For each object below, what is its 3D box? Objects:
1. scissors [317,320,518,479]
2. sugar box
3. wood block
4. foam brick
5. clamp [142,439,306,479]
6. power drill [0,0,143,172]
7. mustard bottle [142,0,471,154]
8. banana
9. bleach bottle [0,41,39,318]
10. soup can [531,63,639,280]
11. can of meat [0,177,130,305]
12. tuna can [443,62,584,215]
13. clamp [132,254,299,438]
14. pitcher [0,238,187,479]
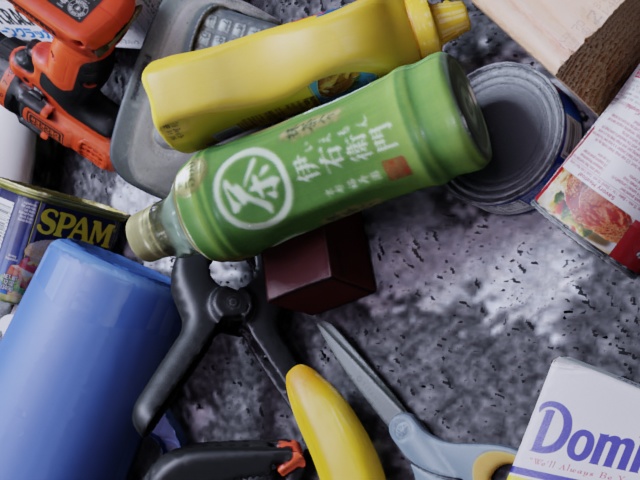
[{"bbox_3d":[0.069,0.108,0.621,0.096,0.016,0.202,-36,59,22],"label":"scissors"},{"bbox_3d":[0.131,0.156,0.534,0.093,0.048,0.176,21,93,25],"label":"sugar box"},{"bbox_3d":[0.118,-0.170,0.612,0.090,0.090,0.206,-48,54,15],"label":"wood block"},{"bbox_3d":[-0.004,0.001,0.682,0.051,0.052,0.078,-22,65,30],"label":"foam brick"},{"bbox_3d":[-0.104,0.184,0.665,0.210,0.164,0.036,-41,10,1],"label":"clamp"},{"bbox_3d":[-0.203,-0.143,0.764,0.184,0.188,0.057,32,65,0],"label":"power drill"},{"bbox_3d":[-0.004,-0.106,0.641,0.192,0.096,0.058,-16,86,7],"label":"mustard bottle"},{"bbox_3d":[0.013,0.171,0.622,0.070,0.037,0.198,-5,81,21],"label":"banana"},{"bbox_3d":[-0.263,-0.064,0.882,0.103,0.068,0.251,145,135,-64],"label":"bleach bottle"},{"bbox_3d":[0.167,-0.040,0.554,0.069,0.068,0.102,44,104,36],"label":"soup can"},{"bbox_3d":[-0.203,0.006,0.800,0.058,0.101,0.084,19,92,40],"label":"can of meat"},{"bbox_3d":[0.109,-0.058,0.624,0.086,0.033,0.086,-11,72,35],"label":"tuna can"},{"bbox_3d":[-0.067,0.053,0.691,0.039,0.120,0.171,117,145,-56],"label":"clamp"},{"bbox_3d":[-0.172,0.131,0.737,0.145,0.149,0.243,22,88,54],"label":"pitcher"}]
